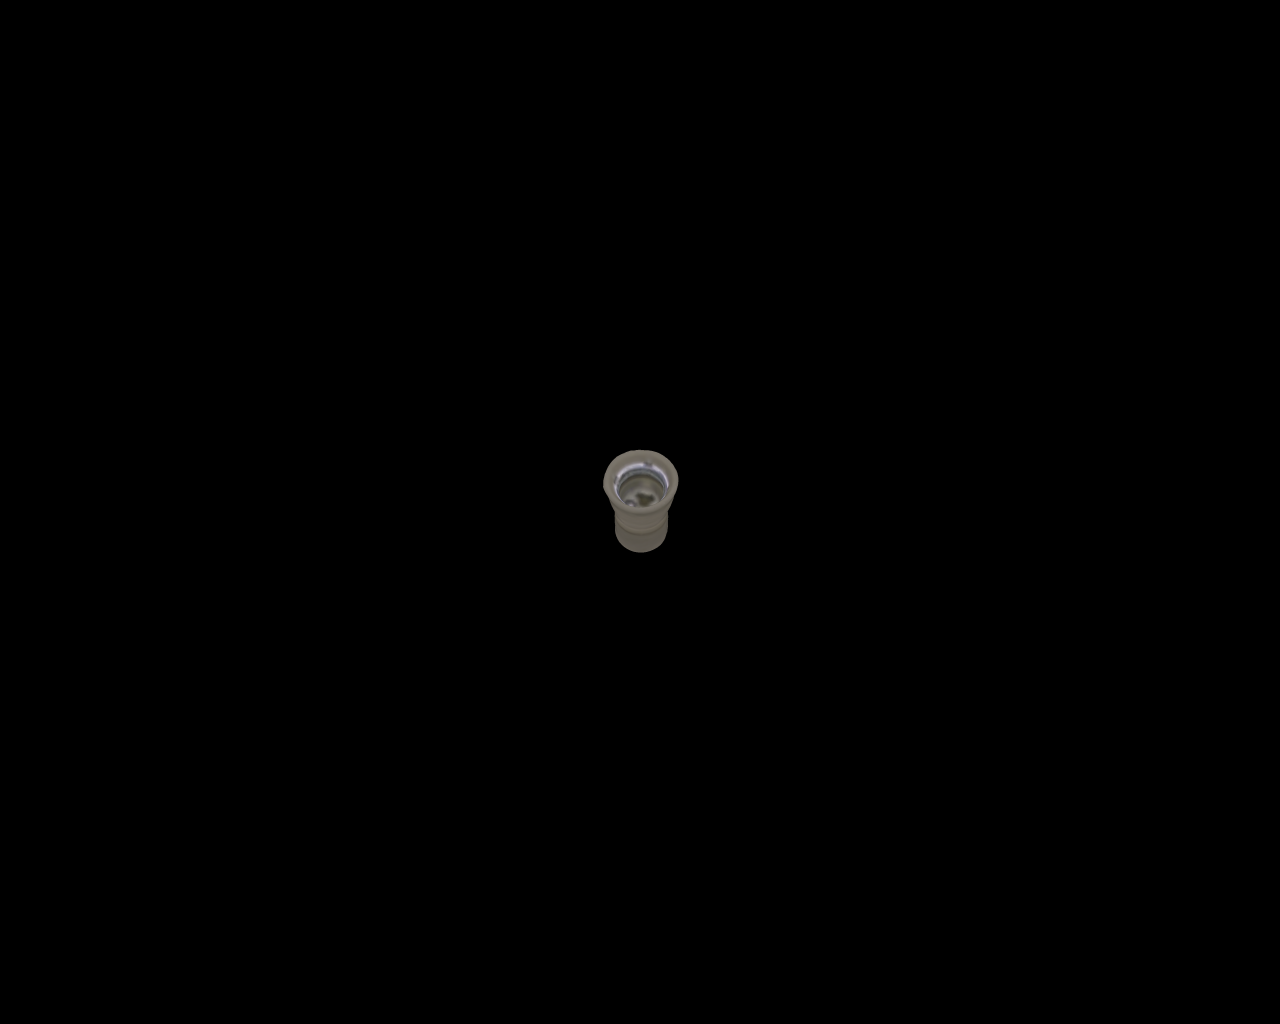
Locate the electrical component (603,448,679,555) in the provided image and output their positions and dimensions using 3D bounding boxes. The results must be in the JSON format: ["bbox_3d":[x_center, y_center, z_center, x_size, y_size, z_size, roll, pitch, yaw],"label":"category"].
[{"bbox_3d":[0.001,-0.003,0.650,0.044,0.044,0.065,0,-32,0],"label":"electrical component"}]
